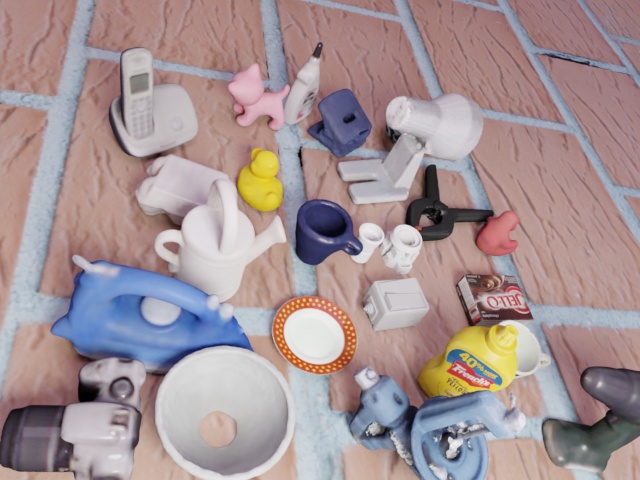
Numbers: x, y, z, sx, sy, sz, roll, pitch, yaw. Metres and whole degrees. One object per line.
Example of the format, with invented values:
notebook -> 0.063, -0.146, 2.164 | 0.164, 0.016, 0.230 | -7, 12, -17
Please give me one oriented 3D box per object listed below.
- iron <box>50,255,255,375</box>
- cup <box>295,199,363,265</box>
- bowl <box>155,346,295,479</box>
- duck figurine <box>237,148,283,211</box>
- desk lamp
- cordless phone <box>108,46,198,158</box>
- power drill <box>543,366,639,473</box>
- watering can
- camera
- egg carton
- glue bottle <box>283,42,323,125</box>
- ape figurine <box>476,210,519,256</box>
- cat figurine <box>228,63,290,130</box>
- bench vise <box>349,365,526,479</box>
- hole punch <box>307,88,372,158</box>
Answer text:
iron -> -0.195, 0.089, 0.728 | 0.258, 0.141, 0.118 | 14, 48, -11
cup -> 0.008, 0.003, 0.914 | 0.117, 0.095, 0.092 | 34, 48, 8
bowl -> -0.117, 0.219, 0.697 | 0.168, 0.074, 0.167 | 11, 49, -13
duck figurine -> -0.095, -0.109, 0.971 | 0.078, 0.086, 0.104 | -9, 56, -28
desk lamp -> 0.166, -0.172, 1.043 | 0.204, 0.213, 0.117 | -9, 56, -28
cordless phone -> -0.267, -0.235, 0.938 | 0.094, 0.185, 0.148 | 44, 50, 17
power drill -> 0.410, 0.250, 0.795 | 0.230, 0.208, 0.075 | 12, 49, -13
watering can -> -0.135, -0.006, 0.796 | 0.173, 0.194, 0.100 | -23, 63, -35
camera -> -0.269, 0.200, 0.633 | 0.137, 0.100, 0.143 | 7, 50, -17
egg carton -> -0.207, -0.071, 0.905 | 0.150, 0.069, 0.107 | 18, 48, -7
glue bottle -> -0.025, -0.305, 1.103 | 0.037, 0.173, 0.078 | 35, 48, 9
ape figurine -> 0.338, -0.018, 1.068 | 0.076, 0.092, 0.077 | -4, 54, -25
cat figurine -> -0.118, -0.274, 1.078 | 0.128, 0.117, 0.067 | -1, 53, -23
bench vise -> 0.133, 0.227, 0.693 | 0.207, 0.219, 0.121 | 26, 47, 0
hole punch -> 0.048, -0.233, 1.129 | 0.101, 0.091, 0.109 | 41, 49, 13
